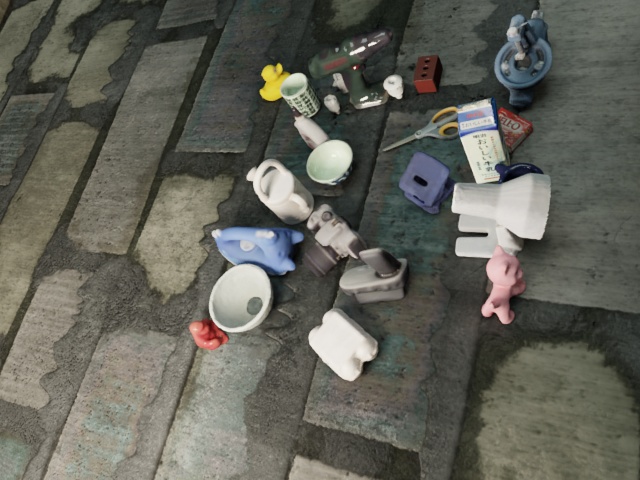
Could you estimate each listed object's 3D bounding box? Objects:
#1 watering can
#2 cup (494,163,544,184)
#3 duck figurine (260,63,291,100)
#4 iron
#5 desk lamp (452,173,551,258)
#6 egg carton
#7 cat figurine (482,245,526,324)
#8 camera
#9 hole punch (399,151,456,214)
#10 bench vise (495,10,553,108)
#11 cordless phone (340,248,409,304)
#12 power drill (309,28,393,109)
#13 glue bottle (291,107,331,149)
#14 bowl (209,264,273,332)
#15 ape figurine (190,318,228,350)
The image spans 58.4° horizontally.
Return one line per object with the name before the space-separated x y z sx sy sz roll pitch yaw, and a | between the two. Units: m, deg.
watering can | -0.105 -0.123 1.382 0.172 0.195 0.101 5 68 29
cup | 0.407 -0.104 1.175 0.092 0.095 0.117 -43 54 1
duck figurine | -0.136 -0.458 1.636 0.104 0.086 0.077 -43 54 1
iron | -0.176 0.005 1.384 0.257 0.142 0.119 3 67 28
desk lamp | 0.345 -0.045 1.103 0.202 0.214 0.118 0 66 27
egg carton | 0.047 0.219 1.206 0.149 0.070 0.107 37 85 35
cat figurine | 0.347 0.082 1.096 0.067 0.118 0.128 14 72 32
camera | 0.012 0.005 1.315 0.137 0.101 0.142 -45 54 0
hole punch | 0.236 -0.128 1.276 0.101 0.091 0.108 -49 54 -3
bench vise | 0.437 -0.428 1.249 0.121 0.220 0.207 -8 62 24
cordless phone | 0.099 0.059 1.191 0.147 0.186 0.094 -15 60 20
power drill | 0.099 -0.425 1.424 0.229 0.209 0.075 -7 62 24
glue bottle | -0.029 -0.279 1.436 0.077 0.174 0.037 26 79 34
bowl | -0.173 0.146 1.352 0.167 0.075 0.167 -11 61 21
ape figurine | -0.272 0.219 1.354 0.076 0.092 0.078 -17 59 19
